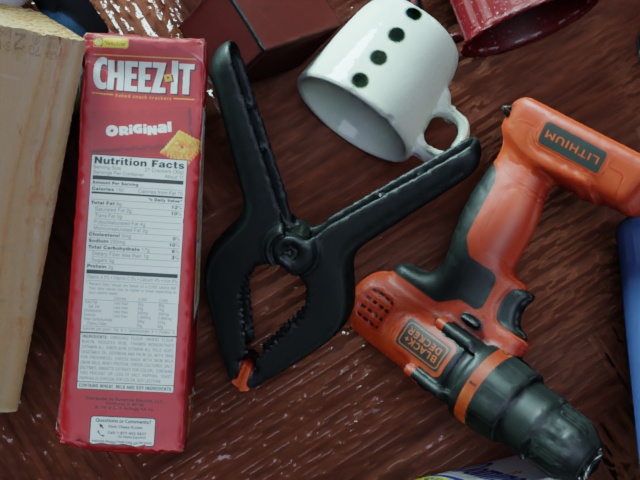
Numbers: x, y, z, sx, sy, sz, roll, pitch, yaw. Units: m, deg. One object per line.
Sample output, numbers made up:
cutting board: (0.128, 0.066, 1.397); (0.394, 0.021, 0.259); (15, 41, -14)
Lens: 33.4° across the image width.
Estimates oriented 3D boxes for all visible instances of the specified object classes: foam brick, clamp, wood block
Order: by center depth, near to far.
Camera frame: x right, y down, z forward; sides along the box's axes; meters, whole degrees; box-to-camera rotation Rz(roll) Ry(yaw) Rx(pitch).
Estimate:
wood block: (-0.197, -0.021, 0.565); (0.090, 0.091, 0.206); (4, 108, -34)
clamp: (-0.004, 0.001, 0.643); (0.164, 0.036, 0.210); (16, 110, 6)
foam brick: (-0.036, -0.134, 0.665); (0.078, 0.053, 0.051); (-29, 85, -46)

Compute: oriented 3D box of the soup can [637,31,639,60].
soup can: (0.254, -0.135, 0.681); (0.068, 0.102, 0.068); (0, 87, -4)

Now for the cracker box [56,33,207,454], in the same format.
cracker box: (-0.104, 0.005, 0.613); (0.072, 0.164, 0.214); (3, 87, -6)

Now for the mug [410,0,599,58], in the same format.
mug: (0.110, -0.169, 0.686); (0.117, 0.093, 0.081); (-24, 82, 31)

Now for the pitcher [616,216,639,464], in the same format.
pitcher: (0.248, 0.097, 0.648); (0.145, 0.149, 0.243); (-7, 84, -4)

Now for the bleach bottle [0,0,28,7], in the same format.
bleach bottle: (-0.224, -0.134, 0.611); (0.250, 0.103, 0.068); (-38, 130, -11)

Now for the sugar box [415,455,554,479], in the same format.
sugar box: (0.055, 0.174, 0.651); (0.176, 0.093, 0.048); (-15, 88, -6)

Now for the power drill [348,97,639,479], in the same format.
power drill: (0.126, 0.024, 0.635); (0.185, 0.057, 0.188); (36, 95, 29)
